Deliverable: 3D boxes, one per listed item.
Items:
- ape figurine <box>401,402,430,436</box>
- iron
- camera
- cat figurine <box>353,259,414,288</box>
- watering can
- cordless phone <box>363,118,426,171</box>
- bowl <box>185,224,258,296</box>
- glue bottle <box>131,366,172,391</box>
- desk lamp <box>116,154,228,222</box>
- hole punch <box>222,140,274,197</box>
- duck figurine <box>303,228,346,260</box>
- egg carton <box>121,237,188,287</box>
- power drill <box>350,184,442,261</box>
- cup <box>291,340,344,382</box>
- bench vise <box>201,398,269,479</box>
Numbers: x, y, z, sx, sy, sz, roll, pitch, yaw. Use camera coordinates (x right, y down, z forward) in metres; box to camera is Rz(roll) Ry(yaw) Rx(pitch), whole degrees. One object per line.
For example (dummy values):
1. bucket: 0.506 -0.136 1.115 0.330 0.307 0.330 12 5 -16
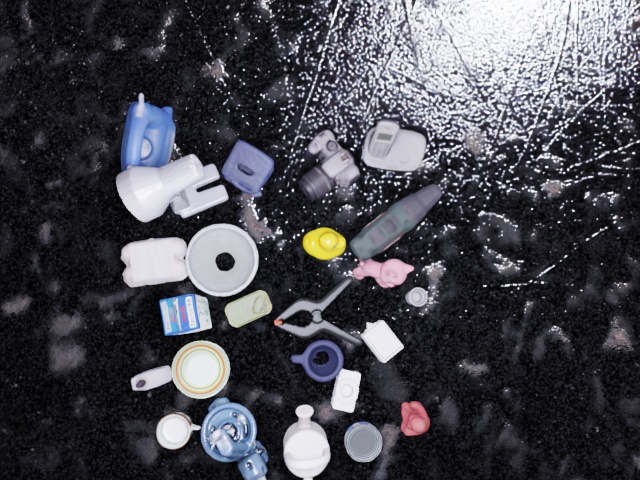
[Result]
1. ape figurine: 0.219 0.416 1.311 0.076 0.092 0.078 39 82 2
2. iron: -0.414 -0.204 1.319 0.118 0.141 0.258 7 82 -3
3. camera: 0.007 -0.170 1.366 0.137 0.100 0.143 -38 87 -8
4. cat figurine: 0.148 0.071 1.337 0.128 0.117 0.067 16 82 -2
5. watering can: -0.031 0.451 1.237 0.101 0.194 0.173 -25 85 -7
6. cordless phone: 0.182 -0.230 1.344 0.147 0.185 0.094 5 82 -3
7. bowl: -0.225 0.049 1.334 0.167 0.074 0.167 1 83 -4
8. glue bottle: -0.373 0.305 1.241 0.078 0.173 0.037 -14 84 -5
9. desk lamp: -0.325 -0.120 1.278 0.203 0.213 0.118 -24 85 -7
10. hole punch: -0.169 -0.167 1.357 0.108 0.091 0.101 31 82 0
11. duck figurine: 0.012 0.005 1.351 0.104 0.086 0.077 5 82 -3
12. egg carton: -0.381 0.049 1.325 0.150 0.069 0.107 -9 83 -5
13. power drill: 0.163 -0.035 1.306 0.230 0.208 0.075 -39 87 -8
14. cup: -0.009 0.273 1.311 0.118 0.095 0.092 3 82 -4
15. bench vise: -0.167 0.435 1.216 0.207 0.219 0.121 39 82 2
